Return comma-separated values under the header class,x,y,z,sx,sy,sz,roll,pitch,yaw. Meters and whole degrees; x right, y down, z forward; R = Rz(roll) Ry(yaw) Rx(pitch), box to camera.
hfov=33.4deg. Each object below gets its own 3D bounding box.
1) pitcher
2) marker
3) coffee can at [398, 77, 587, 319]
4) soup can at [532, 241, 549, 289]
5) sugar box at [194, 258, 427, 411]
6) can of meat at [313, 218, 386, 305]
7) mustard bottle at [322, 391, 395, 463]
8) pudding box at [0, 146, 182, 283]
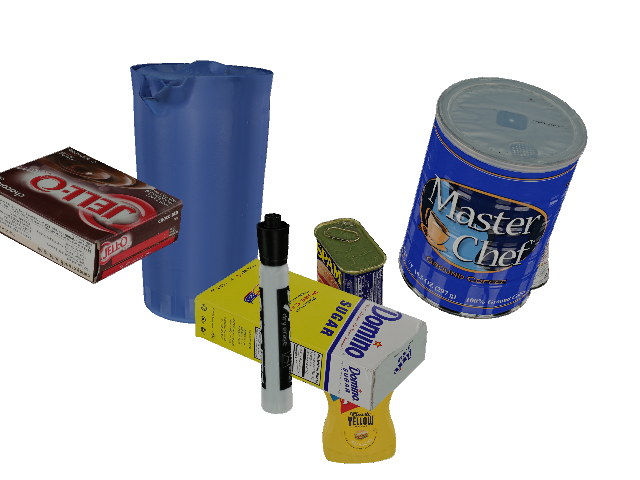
class,x,y,z,sx,sy,sz,roll,pitch,yaw
pitcher,-0.109,-0.052,1.032,0.149,0.243,0.145,-2,15,-17
marker,-0.026,0.043,0.620,0.020,0.121,0.020,0,19,0
coffee can,0.118,-0.029,0.757,0.102,0.140,0.103,6,40,-5
soup can,0.236,-0.001,1.247,0.068,0.102,0.068,-3,30,2
sugar box,-0.009,0.073,0.889,0.176,0.048,0.093,17,30,28
can of meat,0.033,0.037,1.222,0.057,0.084,0.102,-15,38,-18
mustard bottle,0.050,0.193,1.392,0.096,0.192,0.058,-2,15,-3
pudding box,-0.168,-0.020,0.750,0.114,0.039,0.089,23,30,24
